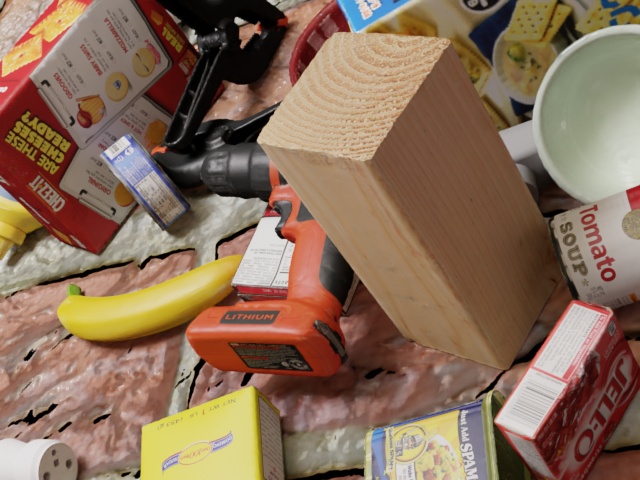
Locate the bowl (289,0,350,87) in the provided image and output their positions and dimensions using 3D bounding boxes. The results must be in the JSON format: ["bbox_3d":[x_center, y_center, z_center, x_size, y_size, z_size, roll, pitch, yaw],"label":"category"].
[{"bbox_3d":[0.057,-0.155,0.895,0.162,0.055,0.162,-19,44,20],"label":"bowl"}]

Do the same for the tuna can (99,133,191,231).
[{"bbox_3d":[-0.151,-0.051,0.924,0.033,0.086,0.086,-40,41,-6],"label":"tuna can"}]

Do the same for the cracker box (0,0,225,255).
[{"bbox_3d":[-0.207,-0.122,0.969,0.072,0.164,0.213,14,62,44],"label":"cracker box"}]

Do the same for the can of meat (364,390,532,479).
[{"bbox_3d":[0.074,0.146,0.611,0.084,0.057,0.102,-20,44,22],"label":"can of meat"}]

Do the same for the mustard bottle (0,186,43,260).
[{"bbox_3d":[-0.276,-0.071,1.027,0.096,0.058,0.191,21,80,3],"label":"mustard bottle"}]

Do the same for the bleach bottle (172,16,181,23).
[{"bbox_3d":[-0.244,-0.177,1.123,0.250,0.068,0.103,-41,43,-7],"label":"bleach bottle"}]

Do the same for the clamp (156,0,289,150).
[{"bbox_3d":[-0.094,-0.172,0.968,0.036,0.164,0.209,-3,9,33],"label":"clamp"}]

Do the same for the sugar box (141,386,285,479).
[{"bbox_3d":[-0.068,0.187,0.682,0.093,0.048,0.176,-23,42,15],"label":"sugar box"}]

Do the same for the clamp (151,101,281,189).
[{"bbox_3d":[-0.081,-0.074,0.927,0.172,0.039,0.120,-15,29,31],"label":"clamp"}]

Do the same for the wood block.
[{"bbox_3d":[0.063,-0.021,0.654,0.090,0.206,0.090,14,62,42],"label":"wood block"}]

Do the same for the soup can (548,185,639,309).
[{"bbox_3d":[0.198,0.000,0.646,0.102,0.068,0.068,-21,44,19],"label":"soup can"}]

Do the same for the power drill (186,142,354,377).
[{"bbox_3d":[-0.028,0.001,0.754,0.185,0.057,0.187,-1,55,30],"label":"power drill"}]

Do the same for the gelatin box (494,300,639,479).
[{"bbox_3d":[0.143,0.089,0.600,0.030,0.073,0.089,20,66,43],"label":"gelatin box"}]

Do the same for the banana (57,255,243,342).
[{"bbox_3d":[-0.148,0.050,0.868,0.198,0.037,0.069,-8,51,30],"label":"banana"}]

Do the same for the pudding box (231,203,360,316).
[{"bbox_3d":[-0.005,0.001,0.811,0.090,0.039,0.113,3,58,34],"label":"pudding box"}]
